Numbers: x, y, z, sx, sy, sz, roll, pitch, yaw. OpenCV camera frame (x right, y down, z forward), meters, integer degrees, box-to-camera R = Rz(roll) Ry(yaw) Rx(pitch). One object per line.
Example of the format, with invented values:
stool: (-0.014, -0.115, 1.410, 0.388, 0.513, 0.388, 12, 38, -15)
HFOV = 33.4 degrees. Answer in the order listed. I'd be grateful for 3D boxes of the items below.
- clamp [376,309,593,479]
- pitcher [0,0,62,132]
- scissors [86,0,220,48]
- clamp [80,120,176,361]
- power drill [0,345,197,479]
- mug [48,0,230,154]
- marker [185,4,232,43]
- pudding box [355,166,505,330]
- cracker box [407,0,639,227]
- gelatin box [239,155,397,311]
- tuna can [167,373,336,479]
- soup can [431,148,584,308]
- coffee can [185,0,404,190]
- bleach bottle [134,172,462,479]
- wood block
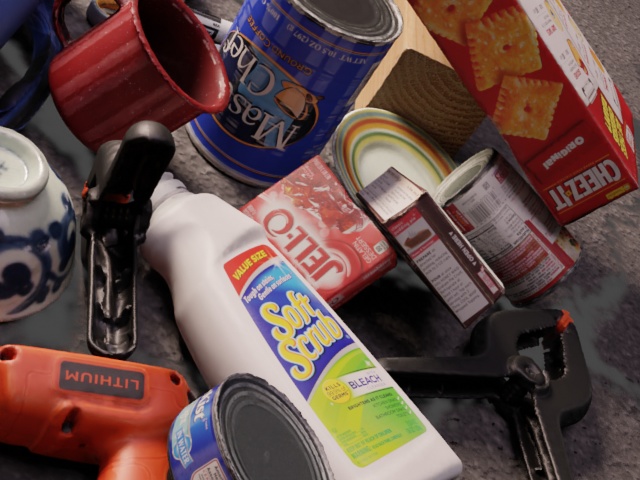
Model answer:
clamp: (0.121, 0.095, 0.708, 0.164, 0.036, 0.209, 37, 34, 3)
pitcher: (-0.222, -0.178, 0.679, 0.145, 0.149, 0.242, 17, 34, 1)
scissors: (-0.083, -0.131, 0.814, 0.201, 0.016, 0.096, 20, 40, -19)
clamp: (-0.108, -0.021, 0.578, 0.039, 0.120, 0.171, 15, 16, -22)
power drill: (-0.113, 0.138, 0.460, 0.184, 0.057, 0.188, 15, 44, -31)
mug: (-0.124, -0.112, 0.677, 0.117, 0.082, 0.093, 54, 25, -20)
marker: (-0.122, -0.182, 0.836, 0.121, 0.020, 0.020, 18, 40, -22)
pudding box: (0.071, 0.002, 0.710, 0.090, 0.039, 0.113, 50, 0, -13)
cracker box: (0.151, -0.137, 0.793, 0.213, 0.072, 0.164, 54, 26, -13)
gelatin box: (-0.004, 0.001, 0.684, 0.073, 0.030, 0.089, -35, 68, -6)
tuna can: (-0.031, 0.107, 0.495, 0.086, 0.034, 0.086, 45, 23, -25)
soup can: (0.136, -0.009, 0.788, 0.102, 0.069, 0.068, 47, 35, -10)
coffee can: (-0.021, -0.119, 0.745, 0.102, 0.140, 0.103, 21, 39, -19)
bleach bottle: (-0.034, 0.058, 0.606, 0.102, 0.068, 0.251, -13, 55, -48)
wood block: (0.092, -0.167, 0.929, 0.090, 0.091, 0.206, 24, 38, -15)
